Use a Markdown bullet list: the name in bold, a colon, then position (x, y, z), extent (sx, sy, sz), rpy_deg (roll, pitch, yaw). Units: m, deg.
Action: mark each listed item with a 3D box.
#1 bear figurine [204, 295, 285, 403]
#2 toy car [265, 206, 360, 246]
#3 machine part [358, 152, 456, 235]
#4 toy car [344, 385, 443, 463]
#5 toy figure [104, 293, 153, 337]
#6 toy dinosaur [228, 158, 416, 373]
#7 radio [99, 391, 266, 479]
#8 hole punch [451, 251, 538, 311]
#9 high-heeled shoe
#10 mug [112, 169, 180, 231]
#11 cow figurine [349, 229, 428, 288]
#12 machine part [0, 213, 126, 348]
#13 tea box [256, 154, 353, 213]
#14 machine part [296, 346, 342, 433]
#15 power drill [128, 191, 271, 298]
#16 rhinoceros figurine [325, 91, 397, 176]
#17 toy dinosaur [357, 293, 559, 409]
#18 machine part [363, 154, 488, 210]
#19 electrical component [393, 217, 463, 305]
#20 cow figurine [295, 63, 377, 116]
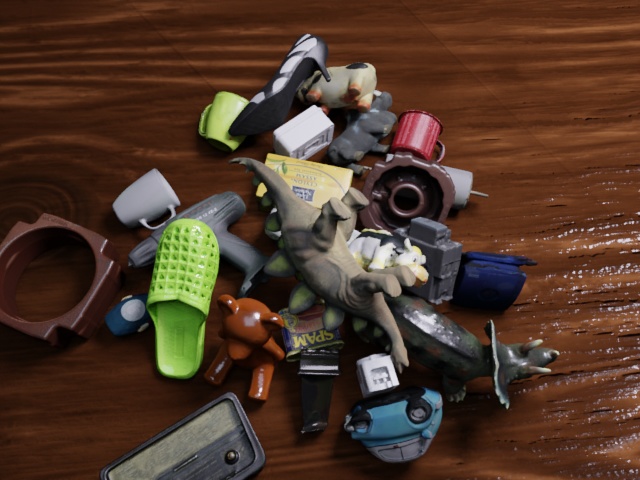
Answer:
- **bear figurine**: position (-0.118, 0.171, 0.846), extent (0.120, 0.195, 0.132), rpy_deg (20, 69, 3)
- **toy car**: position (-0.002, -0.003, 0.989), extent (0.202, 0.056, 0.073), rpy_deg (21, 68, -2)
- **machine part**: position (0.157, -0.075, 0.988), extent (0.179, 0.056, 0.179), rpy_deg (3, 108, 8)
- **toy car**: position (0.124, 0.299, 0.854), extent (0.162, 0.109, 0.103), rpy_deg (-16, 86, 0)
- **toy figure**: position (-0.295, 0.113, 0.940), extent (0.154, 0.058, 0.064), rpy_deg (-31, 107, -16)
- **toy dinosaur**: position (-0.004, 0.010, 0.862), extent (0.105, 0.198, 0.471), rpy_deg (-2, 55, -53)
- **radio**: position (-0.203, 0.351, 0.832), extent (0.230, 0.073, 0.131), rpy_deg (-30, 72, -13)
- **hole punch**: position (0.295, 0.071, 0.951), extent (0.142, 0.115, 0.092), rpy_deg (9, 75, 2)
- **high-heeled shoe**: position (-0.088, -0.306, 1.040), extent (0.249, 0.086, 0.145), rpy_deg (-28, 59, 1)
- **mug**: position (-0.323, -0.061, 1.004), extent (0.107, 0.080, 0.109), rpy_deg (-32, 76, -2)
- **cow figurine**: position (0.119, 0.029, 0.901), extent (0.168, 0.068, 0.098), rpy_deg (8, 60, 44)
- **machine part**: position (-0.464, 0.071, 0.935), extent (0.202, 0.087, 0.201), rpy_deg (21, 68, 8)
- **tea box**: position (-0.029, -0.095, 1.030), extent (0.170, 0.068, 0.098), rpy_deg (11, 67, 1)
- **machine part**: position (-0.004, 0.245, 0.879), extent (0.084, 0.039, 0.138), rpy_deg (7, 88, -18)
- **power drill**: position (-0.191, 0.027, 0.960), extent (0.207, 0.086, 0.232), rpy_deg (36, 59, 17)
- **rhinoceros figurine**: position (0.090, -0.219, 1.087), extent (0.112, 0.073, 0.190), rpy_deg (32, 73, 25)
- **toy dinosaur**: position (0.172, 0.151, 0.868), extent (0.405, 0.192, 0.131), rpy_deg (25, 67, 7)
- **machine part**: position (0.203, -0.112, 1.041), extent (0.243, 0.079, 0.079), rpy_deg (13, 67, 4)
- **electrical component**: position (0.180, 0.031, 0.932), extent (0.058, 0.134, 0.115), rpy_deg (-15, 26, -43)
- **cow figurine**: position (0.024, -0.316, 1.086), extent (0.195, 0.085, 0.127), rpy_deg (4, 57, 36)
